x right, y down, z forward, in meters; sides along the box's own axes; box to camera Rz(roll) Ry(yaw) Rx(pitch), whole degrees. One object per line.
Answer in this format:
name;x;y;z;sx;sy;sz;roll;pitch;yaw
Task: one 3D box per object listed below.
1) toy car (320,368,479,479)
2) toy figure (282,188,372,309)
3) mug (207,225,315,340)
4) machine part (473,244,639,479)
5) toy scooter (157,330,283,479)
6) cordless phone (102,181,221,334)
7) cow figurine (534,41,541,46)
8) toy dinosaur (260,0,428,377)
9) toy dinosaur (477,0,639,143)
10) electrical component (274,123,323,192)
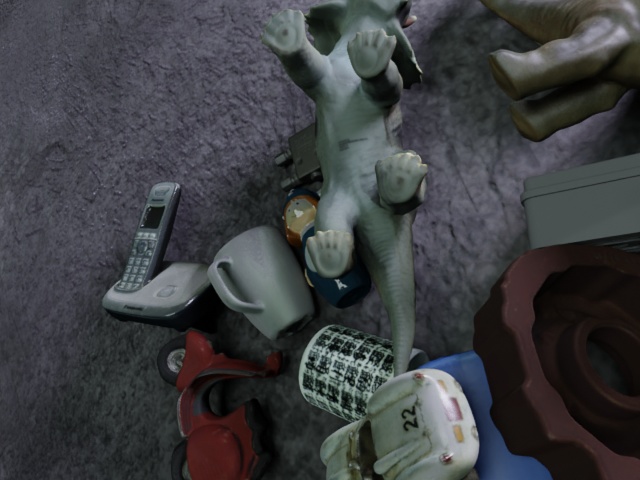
toy car;0.045;0.157;0.379;0.201;0.056;0.073;119;147;-47
toy figure;0.001;-0.002;0.561;0.064;0.057;0.155;-24;59;-11
mug;-0.058;0.048;0.558;0.081;0.109;0.107;-44;70;25
machine part;0.188;0.085;0.356;0.056;0.179;0.179;114;139;-55
toy scooter;-0.093;0.178;0.563;0.135;0.075;0.184;-16;77;9
cordless phone;-0.176;0.016;0.655;0.147;0.088;0.184;2;75;33
cow figurine;0.199;-0.229;0.486;0.168;0.068;0.098;38;105;35
toy dinosaur;0.045;-0.080;0.502;0.131;0.192;0.404;-4;90;20
toy dinosaur;0.267;-0.091;0.291;0.472;0.105;0.198;42;96;31
electrical component;-0.009;-0.096;0.609;0.094;0.021;0.063;-26;63;23
